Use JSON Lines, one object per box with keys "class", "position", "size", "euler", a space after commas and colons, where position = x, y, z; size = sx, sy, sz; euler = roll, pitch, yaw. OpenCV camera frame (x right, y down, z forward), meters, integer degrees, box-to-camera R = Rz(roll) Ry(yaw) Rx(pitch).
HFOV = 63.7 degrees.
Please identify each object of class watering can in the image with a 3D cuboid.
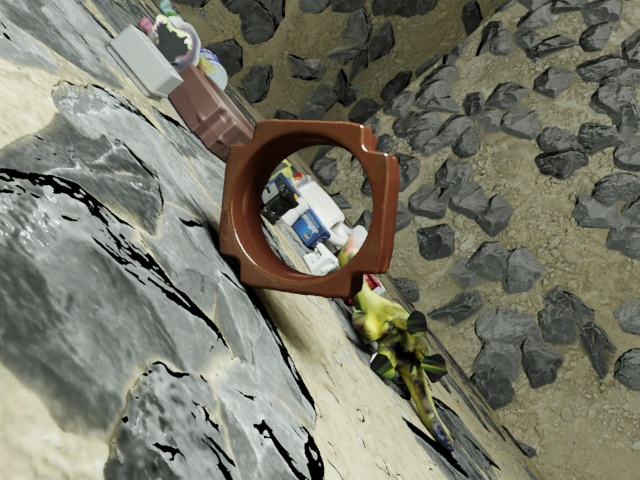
{"class": "watering can", "position": [0.004, -0.072, 1.437], "size": [0.225, 0.103, 0.348], "euler": [50, 10, 5]}

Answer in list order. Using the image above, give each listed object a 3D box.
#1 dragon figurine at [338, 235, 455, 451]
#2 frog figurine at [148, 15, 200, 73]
{"class": "dragon figurine", "position": [0.132, 0.184, 0.988], "size": [0.245, 0.122, 0.406], "euler": [-127, -166, -77]}
{"class": "frog figurine", "position": [-0.328, -0.421, 1.144], "size": [0.161, 0.123, 0.136], "euler": [-139, -139, -72]}
